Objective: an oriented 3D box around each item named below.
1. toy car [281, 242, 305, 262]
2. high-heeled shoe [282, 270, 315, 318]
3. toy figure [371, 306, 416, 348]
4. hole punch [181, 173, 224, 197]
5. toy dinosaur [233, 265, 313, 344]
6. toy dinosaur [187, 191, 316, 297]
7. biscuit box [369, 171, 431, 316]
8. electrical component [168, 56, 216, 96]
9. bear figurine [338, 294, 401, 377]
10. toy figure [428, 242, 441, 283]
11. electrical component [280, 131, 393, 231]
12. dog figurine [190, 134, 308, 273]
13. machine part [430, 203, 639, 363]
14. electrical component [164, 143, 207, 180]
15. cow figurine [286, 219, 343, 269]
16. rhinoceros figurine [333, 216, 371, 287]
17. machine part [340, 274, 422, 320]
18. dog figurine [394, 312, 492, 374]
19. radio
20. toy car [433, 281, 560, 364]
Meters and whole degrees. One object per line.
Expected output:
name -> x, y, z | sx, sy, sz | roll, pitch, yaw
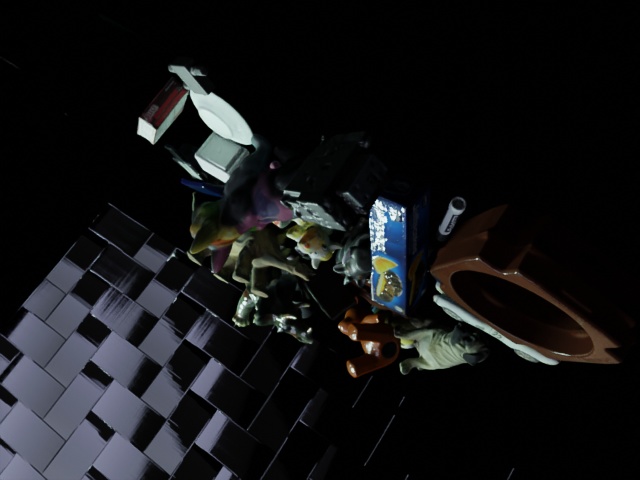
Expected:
toy car -> -0.124, 0.007, 1.374 | 0.202, 0.053, 0.089 | 27, -176, 33
high-heeled shoe -> -0.097, 0.097, 1.310 | 0.249, 0.086, 0.145 | 46, 172, 23
toy figure -> 0.168, 0.194, 1.255 | 0.089, 0.082, 0.180 | 30, 176, -32
hole punch -> -0.204, -0.120, 1.086 | 0.142, 0.092, 0.115 | 11, 156, 50
toy dinosaur -> -0.129, 0.051, 1.198 | 0.131, 0.405, 0.192 | -1, 148, -30
toy dinosaur -> -0.171, -0.012, 1.120 | 0.472, 0.198, 0.105 | 20, 158, 41
biscuit box -> 0.106, 0.008, 0.718 | 0.059, 0.063, 0.202 | 25, 141, 32
electrical component -> -0.184, -0.238, 0.788 | 0.094, 0.021, 0.063 | 20, 159, 43
bear figurine -> 0.087, 0.199, 1.172 | 0.132, 0.120, 0.196 | -5, -163, -25
toy figure -> 0.170, 0.032, 0.787 | 0.155, 0.058, 0.064 | 25, 168, 36
electrical component -> 0.024, -0.074, 0.662 | 0.058, 0.115, 0.134 | 38, 166, -30
dog figurine -> -0.105, -0.043, 0.849 | 0.192, 0.219, 0.108 | 27, 167, 30
machine part -> 0.248, 0.053, 0.627 | 0.201, 0.087, 0.201 | 35, 164, -3
electrical component -> -0.274, -0.174, 1.140 | 0.075, 0.048, 0.119 | 21, 159, 42
cow figurine -> -0.003, -0.001, 0.903 | 0.098, 0.068, 0.167 | 51, -167, -20
rhinoceros figurine -> 0.065, 0.024, 0.893 | 0.073, 0.112, 0.190 | 38, 173, -4
machine part -> 0.120, 0.093, 1.099 | 0.179, 0.056, 0.179 | 34, 165, 10
dog figurine -> 0.270, 0.204, 1.079 | 0.191, 0.172, 0.121 | -11, 98, 37
radio -> 0.011, 0.106, 1.217 | 0.131, 0.073, 0.229 | 55, 177, 1
toy car -> 0.264, 0.107, 0.784 | 0.202, 0.073, 0.056 | 30, 168, 18
